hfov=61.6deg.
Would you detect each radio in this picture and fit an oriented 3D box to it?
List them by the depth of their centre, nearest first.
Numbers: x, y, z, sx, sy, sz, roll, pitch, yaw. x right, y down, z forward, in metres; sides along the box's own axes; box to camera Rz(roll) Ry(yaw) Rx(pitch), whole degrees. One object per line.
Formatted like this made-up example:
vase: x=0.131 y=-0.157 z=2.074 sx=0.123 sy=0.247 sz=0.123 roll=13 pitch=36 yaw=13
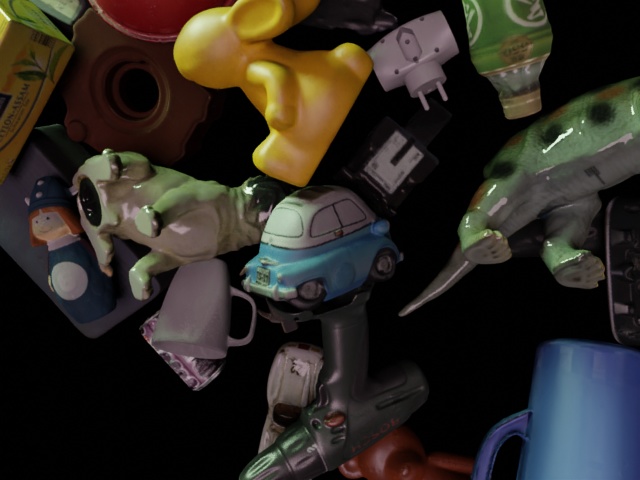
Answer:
radio: x=-0.282 y=-0.006 z=0.623 sx=0.131 sy=0.073 sz=0.229 roll=-38 pitch=96 yaw=20

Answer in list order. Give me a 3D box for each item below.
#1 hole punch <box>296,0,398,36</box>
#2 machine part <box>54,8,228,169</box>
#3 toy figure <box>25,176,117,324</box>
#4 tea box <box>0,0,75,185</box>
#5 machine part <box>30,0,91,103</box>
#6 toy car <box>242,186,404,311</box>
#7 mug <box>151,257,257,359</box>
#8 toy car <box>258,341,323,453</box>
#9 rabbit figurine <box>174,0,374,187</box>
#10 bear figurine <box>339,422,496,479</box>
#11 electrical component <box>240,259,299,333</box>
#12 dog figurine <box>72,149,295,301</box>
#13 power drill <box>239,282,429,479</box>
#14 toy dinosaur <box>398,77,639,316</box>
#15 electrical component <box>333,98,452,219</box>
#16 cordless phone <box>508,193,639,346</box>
hole punch: x=0.010 y=-0.261 z=0.492 sx=0.142 sy=0.092 sz=0.115 roll=9 pitch=139 yaw=5
machine part: x=-0.190 y=-0.158 z=0.567 sx=0.179 sy=0.056 sz=0.179 roll=3 pitch=108 yaw=8
toy figure: x=-0.259 y=0.009 z=0.556 sx=0.064 sy=0.058 sz=0.154 roll=-24 pitch=103 yaw=-24
tea box: x=-0.326 y=-0.151 z=0.527 sx=0.098 sy=0.068 sz=0.169 roll=46 pitch=107 yaw=23
machine part: x=-0.296 y=-0.217 z=0.578 sx=0.084 sy=0.039 sz=0.138 roll=25 pitch=108 yaw=-7
toy car: x=-0.001 y=-0.002 z=0.525 sx=0.109 sy=0.161 sz=0.102 roll=11 pitch=113 yaw=51
mug: x=-0.125 y=0.073 z=0.602 sx=0.110 sy=0.080 sz=0.107 roll=3 pitch=68 yaw=7
toy car: x=-0.031 y=0.217 z=0.656 sx=0.074 sy=0.056 sz=0.201 roll=11 pitch=109 yaw=6
rabbit figurine: x=-0.050 y=-0.152 z=0.483 sx=0.173 sy=0.122 sz=0.162 roll=29 pitch=134 yaw=1
bear figurine: x=0.128 y=0.278 z=0.615 sx=0.196 sy=0.132 sz=0.120 roll=40 pitch=80 yaw=-8
electrical component: x=-0.042 y=0.052 z=0.615 sx=0.078 sy=0.045 sz=0.102 roll=-28 pitch=105 yaw=-12
dog figurine: x=-0.132 y=-0.041 z=0.557 sx=0.172 sy=0.190 sz=0.121 roll=48 pitch=132 yaw=19
power drill: x=0.004 y=0.147 z=0.562 sx=0.232 sy=0.086 sz=0.207 roll=-18 pitch=104 yaw=-19
toy dinosaur: x=0.235 y=-0.070 z=0.477 sx=0.405 sy=0.192 sz=0.131 roll=-24 pitch=119 yaw=32
electrical component: x=0.078 y=-0.087 z=0.541 sx=0.075 sy=0.048 sz=0.119 roll=38 pitch=81 yaw=-5
cordless phone: x=0.271 y=0.030 z=0.526 sx=0.184 sy=0.088 sz=0.146 roll=-2 pitch=90 yaw=21
